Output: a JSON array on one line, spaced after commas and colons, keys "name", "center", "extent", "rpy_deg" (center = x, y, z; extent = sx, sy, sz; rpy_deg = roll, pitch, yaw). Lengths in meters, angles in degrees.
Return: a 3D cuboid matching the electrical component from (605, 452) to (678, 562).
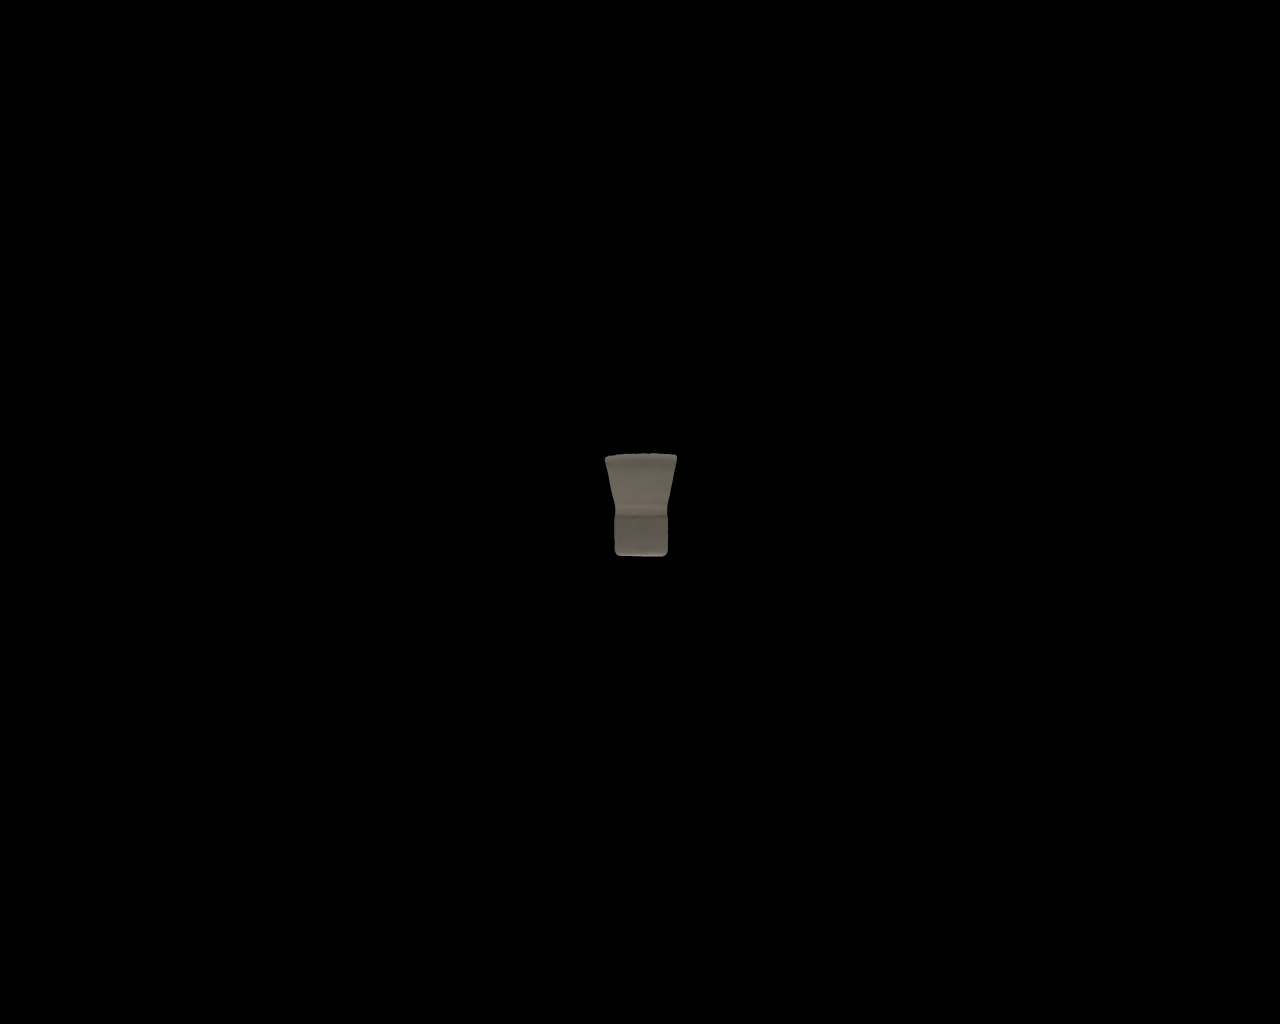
[{"name": "electrical component", "center": [0.001, -0.003, 0.650], "extent": [0.044, 0.065, 0.044], "rpy_deg": [0, 0, 0]}]
